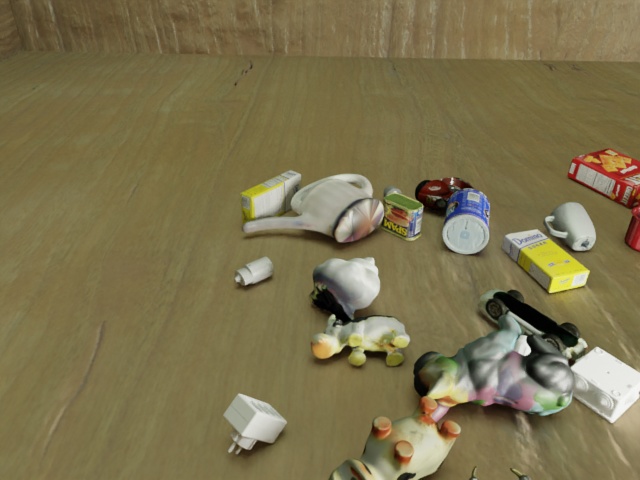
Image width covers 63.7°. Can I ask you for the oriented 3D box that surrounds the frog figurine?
[{"bbox_3d":[0.063,0.073,1.016,0.137,0.120,0.162,5,38,45],"label":"frog figurine"}]

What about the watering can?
[{"bbox_3d":[0.004,-0.063,1.245,0.352,0.101,0.227,-31,43,-27],"label":"watering can"}]
